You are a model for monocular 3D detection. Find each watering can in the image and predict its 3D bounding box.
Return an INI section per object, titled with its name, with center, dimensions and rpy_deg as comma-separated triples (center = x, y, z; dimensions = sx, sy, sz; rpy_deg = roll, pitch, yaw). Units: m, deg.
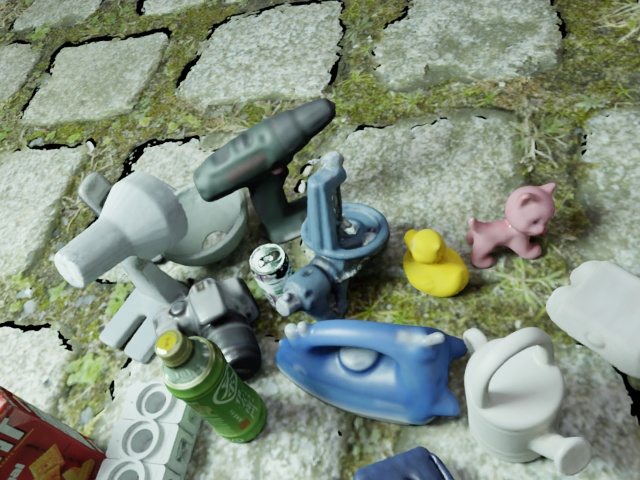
[watering can]
center = 0.207, 0.158, 0.594
dimensions = 0.172, 0.194, 0.101
rpy_deg = 30, 67, 34

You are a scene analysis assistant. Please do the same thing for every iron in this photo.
[iron]
center = 0.042, 0.137, 0.698
dimensions = 0.257, 0.142, 0.119
rpy_deg = 3, 54, 20

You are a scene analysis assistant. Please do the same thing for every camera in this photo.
[camera]
center = -0.148, 0.131, 0.789
dimensions = 0.143, 0.101, 0.136
rpy_deg = -28, 50, -5

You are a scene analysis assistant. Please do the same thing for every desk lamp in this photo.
[desk lamp]
center = -0.269, 0.037, 0.827
dimensions = 0.117, 0.214, 0.203
rpy_deg = 17, 60, 28

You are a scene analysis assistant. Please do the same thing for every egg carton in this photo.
[egg carton]
center = 0.353, 0.093, 0.680
dimensions = 0.107, 0.069, 0.149
rpy_deg = -41, 52, -15

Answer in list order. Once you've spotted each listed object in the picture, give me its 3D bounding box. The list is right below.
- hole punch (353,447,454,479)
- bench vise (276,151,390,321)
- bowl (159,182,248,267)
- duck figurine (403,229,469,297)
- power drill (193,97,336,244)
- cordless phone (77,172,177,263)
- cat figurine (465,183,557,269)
[hole punch]
center = 0.098, 0.277, 0.603
dimensions = 0.101, 0.091, 0.108
rpy_deg = -29, 50, -6
[bench vise]
center = 0.018, 0.004, 0.757
dimensions = 0.121, 0.220, 0.207
rpy_deg = 8, 56, 23
[bowl]
center = -0.186, -0.016, 0.933
dimensions = 0.167, 0.075, 0.167
rpy_deg = -9, 51, 11
[duck figurine]
center = 0.156, 0.024, 0.786
dimensions = 0.077, 0.086, 0.104
rpy_deg = -41, 52, -15
[power drill]
center = -0.063, -0.095, 0.868
dimensions = 0.229, 0.209, 0.075
rpy_deg = -23, 50, 0
[cordless phone]
center = -0.304, -0.062, 0.934
dimensions = 0.094, 0.185, 0.147
rpy_deg = 5, 55, 22
[cat figurine]
center = 0.260, -0.028, 0.772
dimensions = 0.127, 0.118, 0.067
rpy_deg = -14, 50, 7
